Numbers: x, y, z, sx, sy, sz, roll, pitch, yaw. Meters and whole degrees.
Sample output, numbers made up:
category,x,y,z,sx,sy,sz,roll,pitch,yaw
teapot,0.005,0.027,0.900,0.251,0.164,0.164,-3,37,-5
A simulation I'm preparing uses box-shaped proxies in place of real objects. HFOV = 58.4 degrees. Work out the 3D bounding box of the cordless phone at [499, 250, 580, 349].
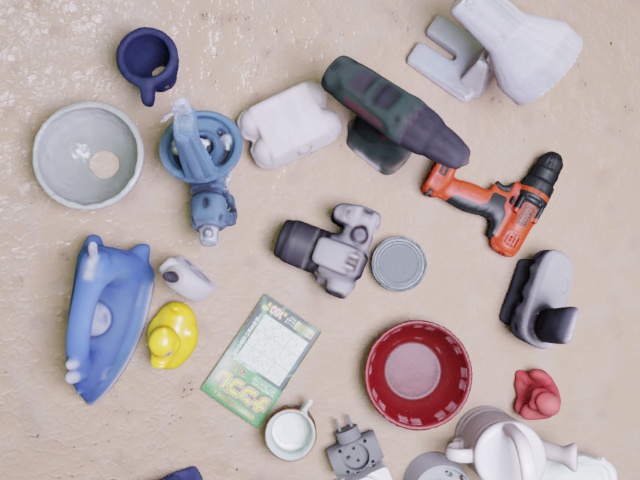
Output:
category,x,y,z,sx,sy,sz,roll,pitch,yaw
cordless phone,0.341,0.085,0.821,0.094,0.185,0.148,16,84,1

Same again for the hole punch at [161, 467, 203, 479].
category,x,y,z,sx,sy,sz,roll,pitch,yaw
hole punch,-0.215,0.402,0.828,0.101,0.091,0.109,-20,85,-3

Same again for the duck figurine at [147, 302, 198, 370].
category,x,y,z,sx,sy,sz,roll,pitch,yaw
duck figurine,-0.227,0.144,0.855,0.077,0.086,0.105,13,84,0

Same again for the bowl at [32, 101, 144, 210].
category,x,y,z,sx,sy,sz,roll,pitch,yaw
bowl,-0.345,-0.123,0.883,0.167,0.074,0.167,0,85,-1

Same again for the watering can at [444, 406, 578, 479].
category,x,y,z,sx,sy,sz,roll,pitch,yaw
watering can,0.267,0.297,0.795,0.173,0.194,0.101,-22,85,-3

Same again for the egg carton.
category,x,y,z,sx,sy,sz,roll,pitch,yaw
egg carton,-0.047,-0.179,0.897,0.150,0.069,0.107,-27,86,-3

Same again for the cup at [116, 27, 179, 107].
category,x,y,z,sx,sy,sz,roll,pitch,yaw
cup,-0.256,-0.255,0.887,0.091,0.095,0.118,-2,85,-1

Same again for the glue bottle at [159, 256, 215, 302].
category,x,y,z,sx,sy,sz,roll,pitch,yaw
glue bottle,-0.198,0.054,0.820,0.078,0.173,0.037,44,86,3

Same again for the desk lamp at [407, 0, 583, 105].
category,x,y,z,sx,sy,sz,roll,pitch,yaw
desk lamp,0.247,-0.280,0.840,0.203,0.213,0.118,34,85,2

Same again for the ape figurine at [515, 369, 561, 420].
category,x,y,z,sx,sy,sz,roll,pitch,yaw
ape figurine,0.329,0.237,0.853,0.076,0.092,0.078,42,85,3

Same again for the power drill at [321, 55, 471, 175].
category,x,y,z,sx,sy,sz,roll,pitch,yaw
power drill,0.102,-0.163,0.829,0.229,0.208,0.076,38,85,3

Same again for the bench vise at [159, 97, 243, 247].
category,x,y,z,sx,sy,sz,roll,pitch,yaw
bench vise,-0.158,-0.104,0.812,0.121,0.219,0.207,-23,85,-3

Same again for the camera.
category,x,y,z,sx,sy,sz,roll,pitch,yaw
camera,0.008,0.003,0.865,0.137,0.101,0.143,21,85,1

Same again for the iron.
category,x,y,z,sx,sy,sz,roll,pitch,yaw
iron,-0.326,0.121,0.827,0.118,0.141,0.258,9,84,0
